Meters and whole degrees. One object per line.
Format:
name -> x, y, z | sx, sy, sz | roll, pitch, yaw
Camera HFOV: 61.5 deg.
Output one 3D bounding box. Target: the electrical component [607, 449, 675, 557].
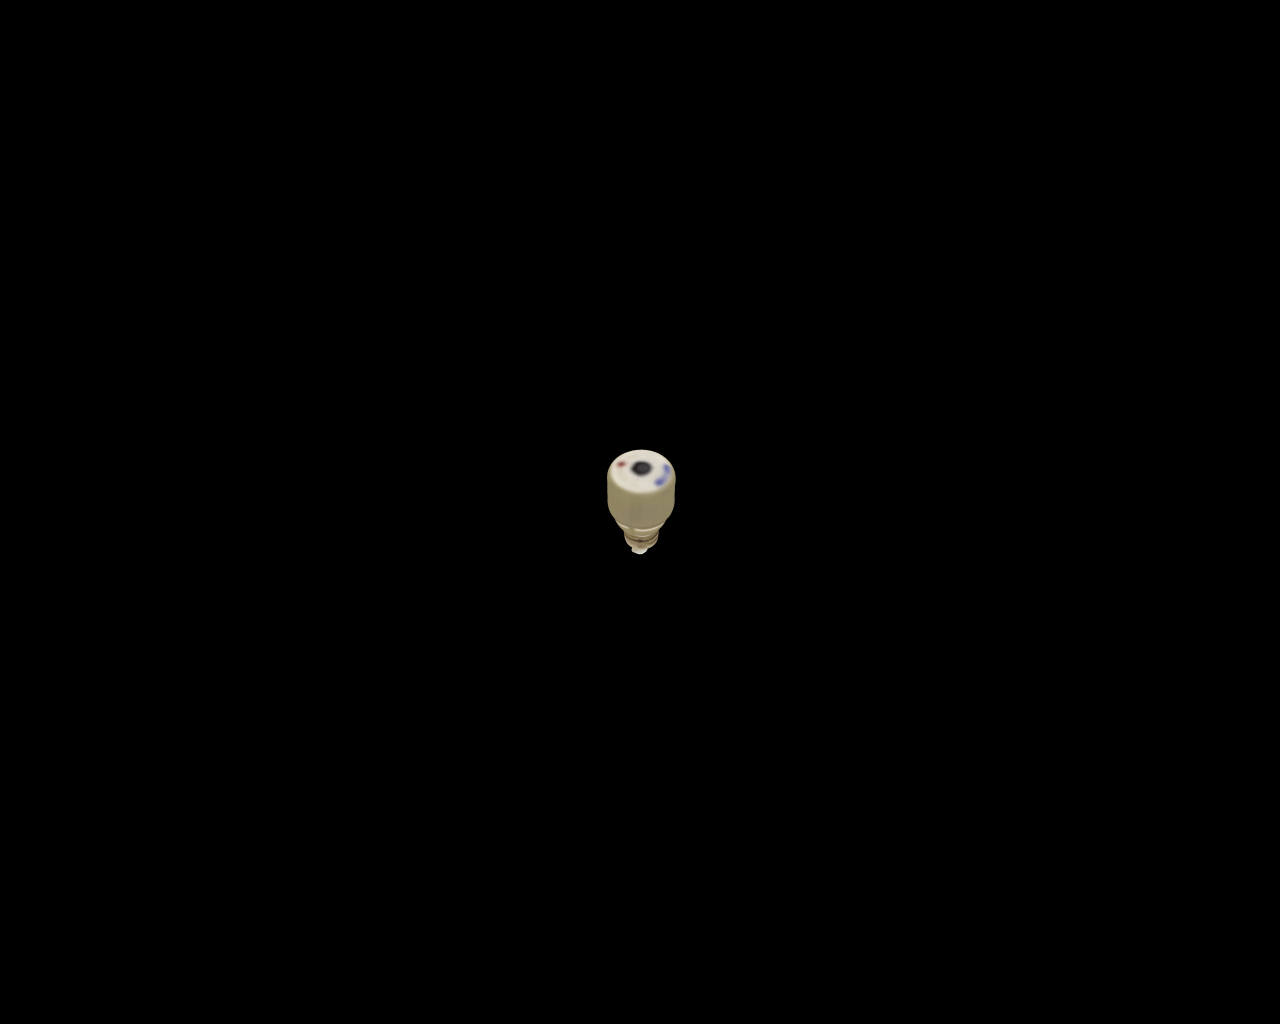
electrical component -> 0.001, -0.003, 0.650 | 0.040, 0.040, 0.078 | 0, -43, 0
